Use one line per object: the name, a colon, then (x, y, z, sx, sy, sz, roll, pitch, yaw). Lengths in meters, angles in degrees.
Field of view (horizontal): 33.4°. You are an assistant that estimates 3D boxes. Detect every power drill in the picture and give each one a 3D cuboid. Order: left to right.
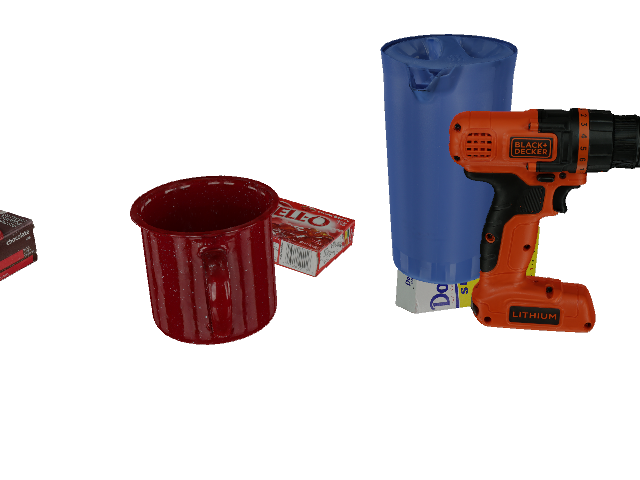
power drill: (0.198, -0.019, 0.889, 0.184, 0.188, 0.057, 3, 20, 10)

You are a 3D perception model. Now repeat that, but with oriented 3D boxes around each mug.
mug: (-0.067, 0.018, 0.671, 0.093, 0.081, 0.117, -8, 26, -11)

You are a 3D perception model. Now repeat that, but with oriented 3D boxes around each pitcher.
pitcher: (0.133, -0.087, 1.097, 0.149, 0.243, 0.145, -10, 25, -18)

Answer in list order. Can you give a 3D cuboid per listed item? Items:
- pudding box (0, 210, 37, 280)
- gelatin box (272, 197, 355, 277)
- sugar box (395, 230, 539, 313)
pudding box: (-0.274, 0.005, 0.760, 0.114, 0.039, 0.089, 14, 30, 28)
gelatin box: (-0.025, -0.006, 0.955, 0.089, 0.030, 0.073, 18, 30, 22)
sugar box: (0.173, 0.029, 1.249, 0.175, 0.093, 0.048, -7, 16, -31)
